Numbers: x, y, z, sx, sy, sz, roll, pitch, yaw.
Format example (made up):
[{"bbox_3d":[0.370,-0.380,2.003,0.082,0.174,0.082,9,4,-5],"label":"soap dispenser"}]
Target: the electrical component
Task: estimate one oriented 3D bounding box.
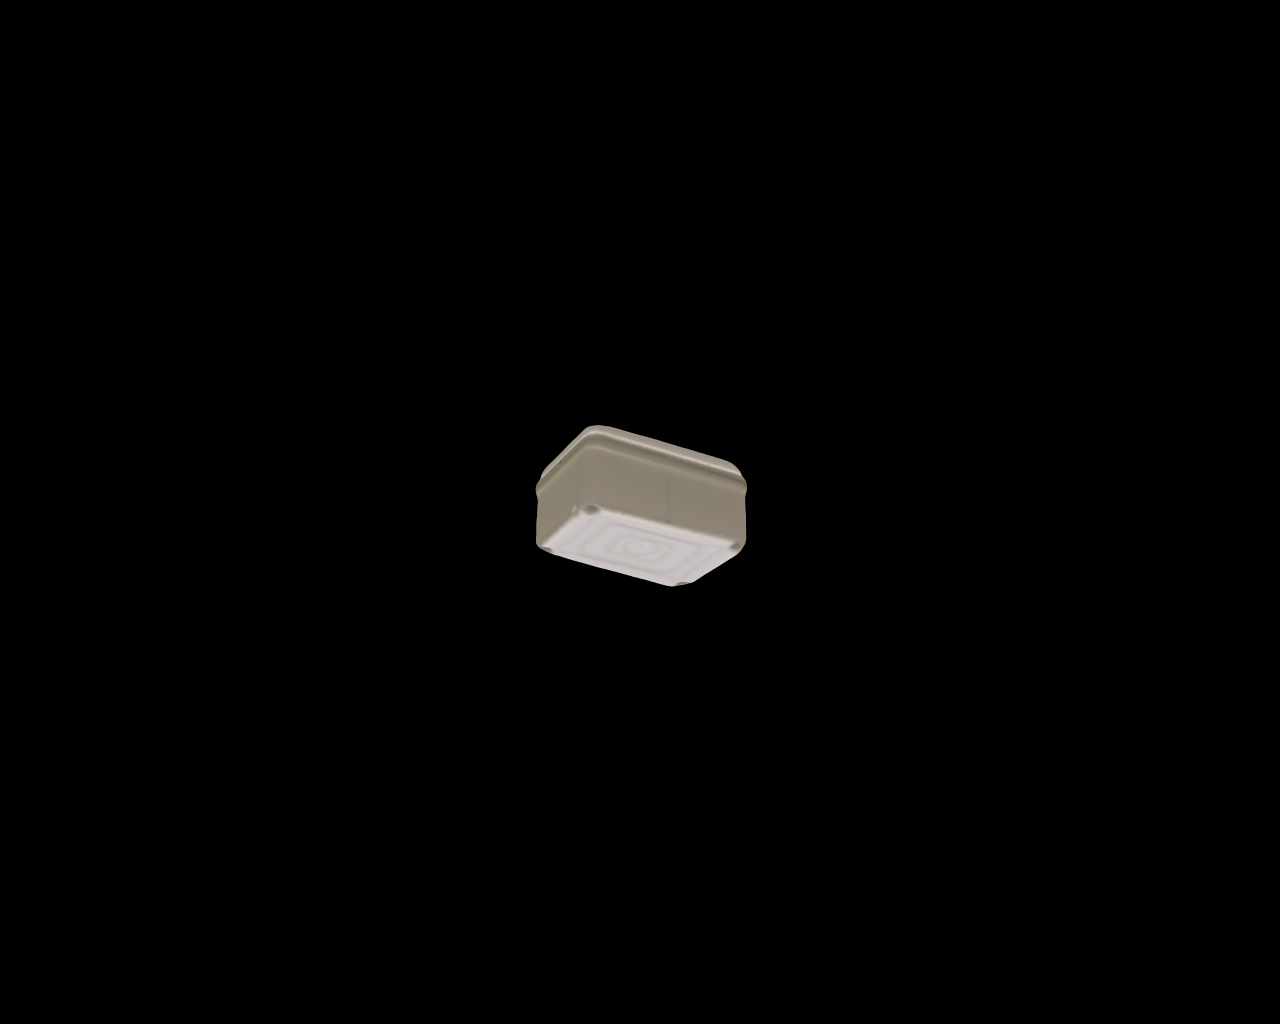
[{"bbox_3d":[0.001,-0.003,0.650,0.113,0.057,0.078,15,-32,-27],"label":"electrical component"}]
